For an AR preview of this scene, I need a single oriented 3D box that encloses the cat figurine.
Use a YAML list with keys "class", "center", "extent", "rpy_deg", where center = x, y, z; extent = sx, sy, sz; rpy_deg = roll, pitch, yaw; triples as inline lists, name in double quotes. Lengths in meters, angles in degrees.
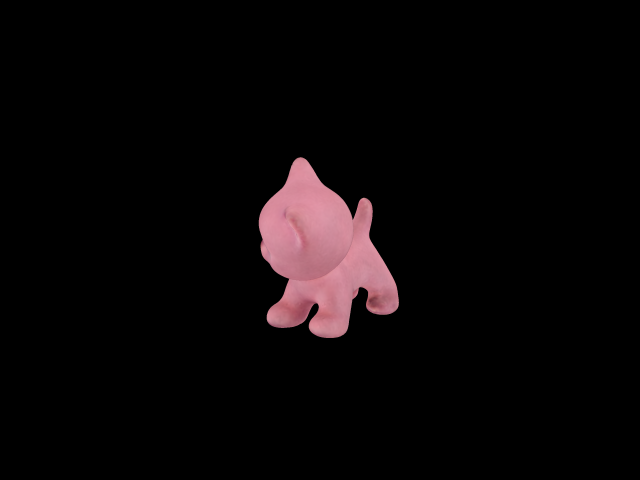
- class: "cat figurine"
  center: [0.004, 0.001, 0.400]
  extent: [0.067, 0.118, 0.128]
  rpy_deg: [8, 14, 35]
